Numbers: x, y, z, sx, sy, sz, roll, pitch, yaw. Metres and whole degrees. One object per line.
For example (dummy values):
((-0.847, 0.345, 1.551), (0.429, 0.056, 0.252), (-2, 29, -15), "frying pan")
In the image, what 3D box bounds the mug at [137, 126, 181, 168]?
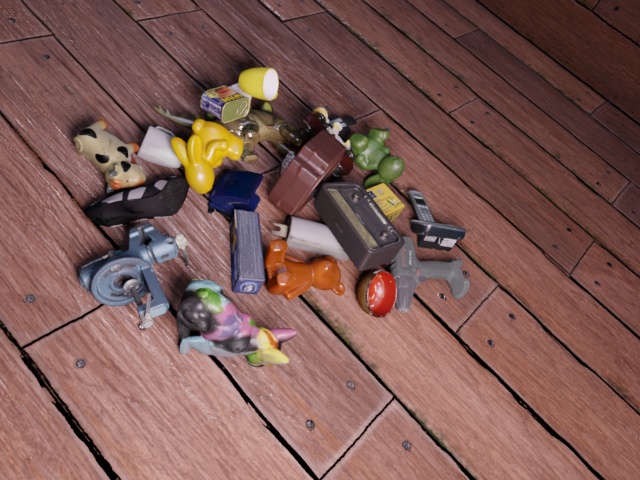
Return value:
((-0.389, -0.230, 1.342), (0.107, 0.081, 0.110), (26, 39, -21), "mug")

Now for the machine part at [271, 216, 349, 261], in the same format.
((-0.003, -0.004, 1.333), (0.243, 0.079, 0.079), (13, 49, -14), "machine part")

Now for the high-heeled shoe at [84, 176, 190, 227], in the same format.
((-0.414, -0.092, 1.237), (0.145, 0.086, 0.249), (3, 23, 18), "high-heeled shoe")

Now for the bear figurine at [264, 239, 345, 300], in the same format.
((-0.027, 0.072, 1.227), (0.196, 0.132, 0.120), (-1, 62, -19), "bear figurine")

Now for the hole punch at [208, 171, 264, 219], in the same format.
((-0.206, -0.118, 1.325), (0.116, 0.092, 0.142), (22, 50, -3), "hole punch")

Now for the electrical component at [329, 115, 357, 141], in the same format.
((0.057, -0.348, 1.666), (0.119, 0.047, 0.075), (-29, 69, -40), "electrical component")

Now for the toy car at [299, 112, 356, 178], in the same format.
((0.019, -0.263, 1.493), (0.202, 0.053, 0.089), (48, 60, -17), "toy car")

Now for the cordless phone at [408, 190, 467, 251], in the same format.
((0.323, -0.066, 1.539), (0.146, 0.088, 0.184), (7, 46, -20), "cordless phone")

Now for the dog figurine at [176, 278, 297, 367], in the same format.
((-0.157, 0.173, 1.052), (0.219, 0.191, 0.108), (11, 41, 3), "dog figurine")

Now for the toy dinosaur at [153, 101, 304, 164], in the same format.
((-0.207, -0.306, 1.474), (0.471, 0.105, 0.199), (-1, 46, -37), "toy dinosaur")

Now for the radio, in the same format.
((0.095, -0.041, 1.307), (0.131, 0.073, 0.230), (-10, 55, -37), "radio")

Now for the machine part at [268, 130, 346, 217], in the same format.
((-0.031, -0.165, 1.356), (0.087, 0.201, 0.201), (38, 36, 1), "machine part")

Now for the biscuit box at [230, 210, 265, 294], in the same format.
((-0.171, 0.026, 1.240), (0.063, 0.059, 0.203), (8, 50, -21), "biscuit box")

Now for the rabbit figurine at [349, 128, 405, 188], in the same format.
((0.166, -0.218, 1.539), (0.121, 0.158, 0.170), (-16, 43, -33), "rabbit figurine")

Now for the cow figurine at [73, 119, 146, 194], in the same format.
((-0.487, -0.187, 1.249), (0.195, 0.085, 0.127), (38, 41, 4), "cow figurine")

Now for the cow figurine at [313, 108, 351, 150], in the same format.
((0.021, -0.298, 1.562), (0.167, 0.068, 0.098), (50, 52, -17), "cow figurine")

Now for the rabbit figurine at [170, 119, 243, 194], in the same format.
((-0.279, -0.201, 1.309), (0.122, 0.162, 0.173), (0, 64, 29), "rabbit figurine")

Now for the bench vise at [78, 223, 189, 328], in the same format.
((-0.349, 0.075, 1.059), (0.224, 0.128, 0.241), (-15, 43, -26), "bench vise")

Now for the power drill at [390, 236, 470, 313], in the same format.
((0.275, 0.101, 1.387), (0.207, 0.086, 0.232), (6, 49, -12), "power drill")

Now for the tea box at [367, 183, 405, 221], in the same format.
((0.138, -0.082, 1.471), (0.169, 0.068, 0.098), (-27, 68, -38), "tea box")
